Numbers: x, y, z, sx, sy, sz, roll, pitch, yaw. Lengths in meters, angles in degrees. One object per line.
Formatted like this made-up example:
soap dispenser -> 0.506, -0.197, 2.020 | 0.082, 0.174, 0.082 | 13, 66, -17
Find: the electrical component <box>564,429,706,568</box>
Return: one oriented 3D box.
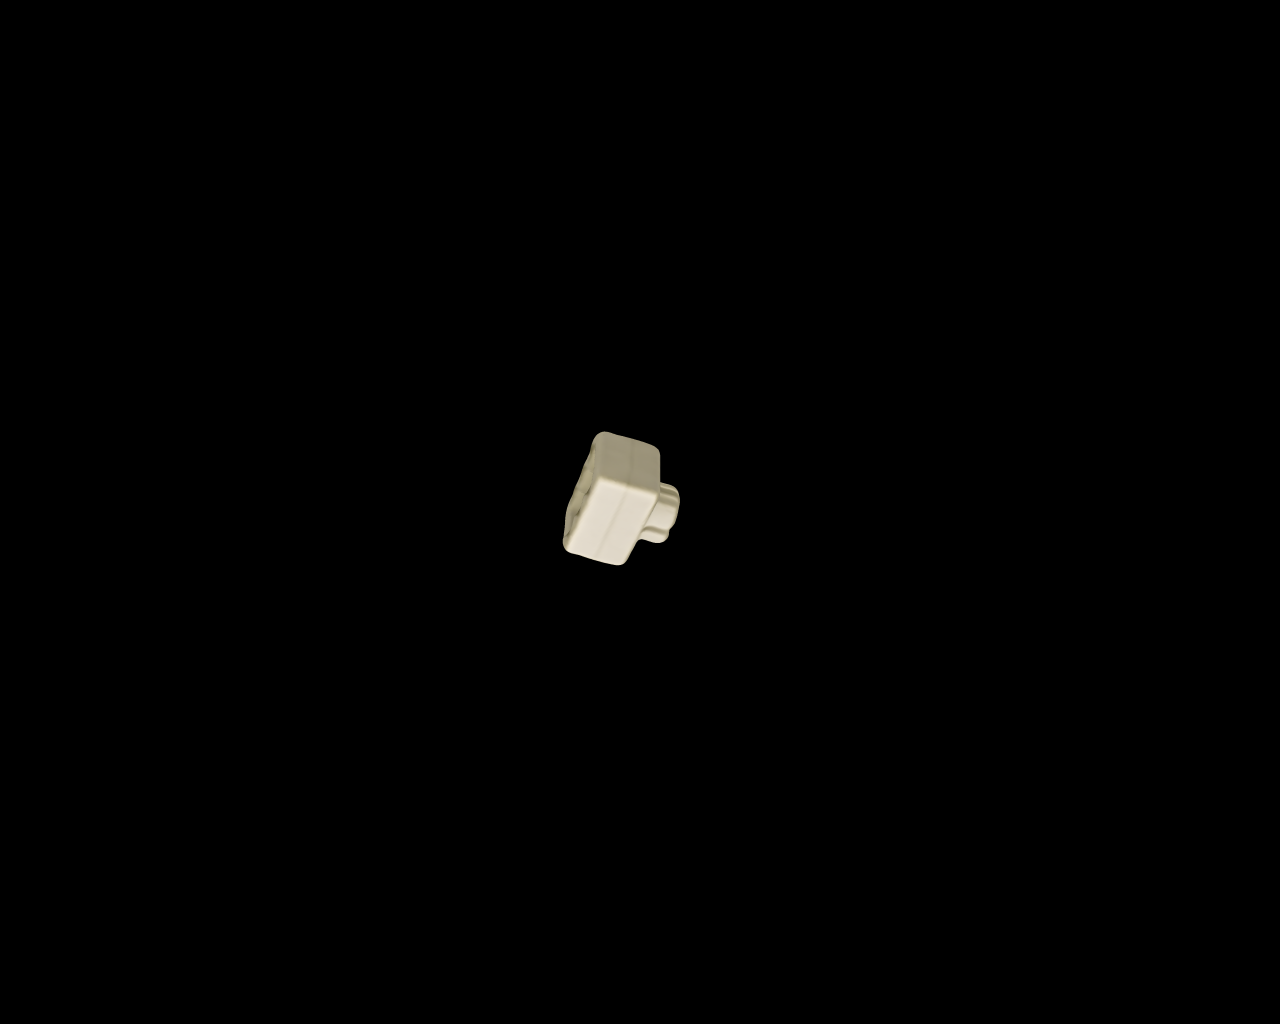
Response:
electrical component -> 0.001, -0.003, 0.650 | 0.077, 0.065, 0.047 | 16, 40, -13
